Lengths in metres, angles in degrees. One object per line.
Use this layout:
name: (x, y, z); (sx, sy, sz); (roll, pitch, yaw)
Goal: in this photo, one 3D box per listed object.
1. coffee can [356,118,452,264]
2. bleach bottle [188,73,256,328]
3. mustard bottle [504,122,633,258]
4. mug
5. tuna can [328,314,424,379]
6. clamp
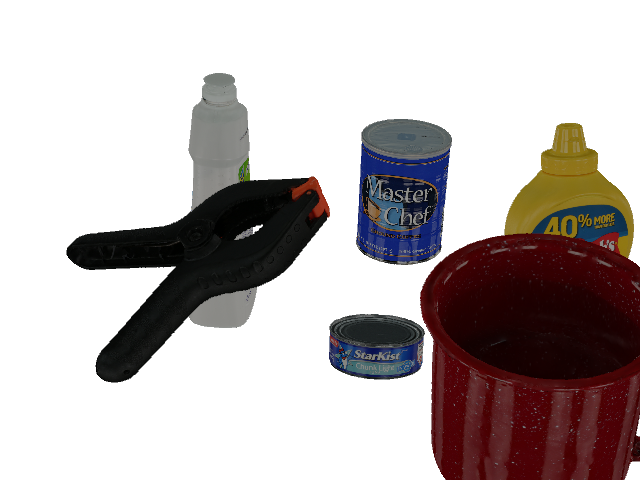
coffee can: (0.095, -0.057, 1.239); (0.103, 0.140, 0.103); (1, 28, -1)
bleach bottle: (-0.095, -0.042, 1.022); (0.068, 0.251, 0.102); (4, 33, 1)
mustard bottle: (0.186, 0.008, 0.799); (0.096, 0.192, 0.058); (-7, 16, -9)
mug: (0.097, 0.058, 0.420); (0.117, 0.081, 0.093); (7, 36, 14)
tuna can: (0.050, 0.095, 0.961); (0.086, 0.034, 0.086); (2, 14, -1)
clamp: (-0.073, 0.017, 0.648); (0.171, 0.120, 0.039); (-22, -39, 7)
